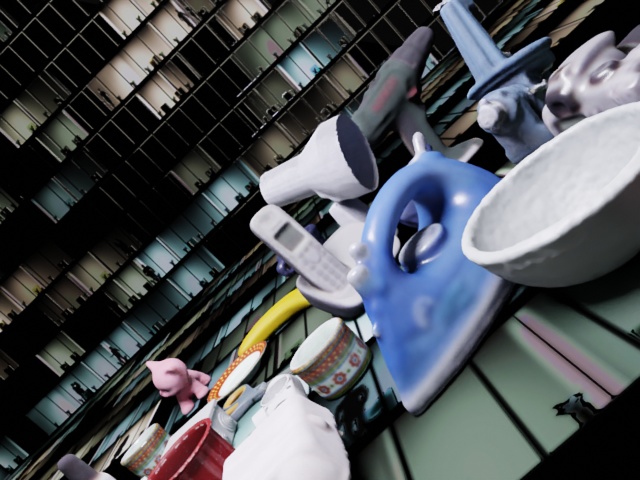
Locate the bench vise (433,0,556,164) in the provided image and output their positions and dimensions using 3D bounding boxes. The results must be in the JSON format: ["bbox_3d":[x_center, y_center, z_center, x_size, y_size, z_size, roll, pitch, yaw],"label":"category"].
[{"bbox_3d":[0.224,-0.217,0.705,0.121,0.220,0.207,-39,11,26],"label":"bench vise"}]

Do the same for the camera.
[{"bbox_3d":[0.285,-0.150,0.516,0.137,0.101,0.143,-46,10,-8],"label":"camera"}]

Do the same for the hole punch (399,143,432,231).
[{"bbox_3d":[0.143,-0.070,0.799,0.101,0.091,0.109,-41,10,19],"label":"hole punch"}]

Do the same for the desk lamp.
[{"bbox_3d":[0.023,-0.055,0.870,0.203,0.213,0.118,-38,11,31],"label":"desk lamp"}]

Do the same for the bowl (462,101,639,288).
[{"bbox_3d":[0.192,-0.019,0.423,0.167,0.075,0.167,-43,10,9],"label":"bowl"}]

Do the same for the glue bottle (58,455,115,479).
[{"bbox_3d":[-0.131,0.223,0.436,0.078,0.173,0.037,-40,10,22],"label":"glue bottle"}]

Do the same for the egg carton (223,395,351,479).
[{"bbox_3d":[-0.023,0.188,0.447,0.107,0.069,0.150,-45,9,-2],"label":"egg carton"}]

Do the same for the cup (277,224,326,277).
[{"bbox_3d":[-0.019,0.041,0.992,0.091,0.095,0.118,-35,13,43],"label":"cup"}]

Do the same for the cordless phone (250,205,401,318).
[{"bbox_3d":[0.007,0.003,0.772,0.148,0.185,0.094,-51,12,-35],"label":"cordless phone"}]

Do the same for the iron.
[{"bbox_3d":[0.091,0.010,0.517,0.118,0.141,0.259,-33,15,49],"label":"iron"}]

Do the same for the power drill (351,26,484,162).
[{"bbox_3d":[0.163,-0.203,0.936,0.230,0.208,0.075,-46,10,-12],"label":"power drill"}]

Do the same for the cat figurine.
[{"bbox_3d":[-0.262,0.251,1.043,0.067,0.118,0.127,-45,10,-6],"label":"cat figurine"}]
